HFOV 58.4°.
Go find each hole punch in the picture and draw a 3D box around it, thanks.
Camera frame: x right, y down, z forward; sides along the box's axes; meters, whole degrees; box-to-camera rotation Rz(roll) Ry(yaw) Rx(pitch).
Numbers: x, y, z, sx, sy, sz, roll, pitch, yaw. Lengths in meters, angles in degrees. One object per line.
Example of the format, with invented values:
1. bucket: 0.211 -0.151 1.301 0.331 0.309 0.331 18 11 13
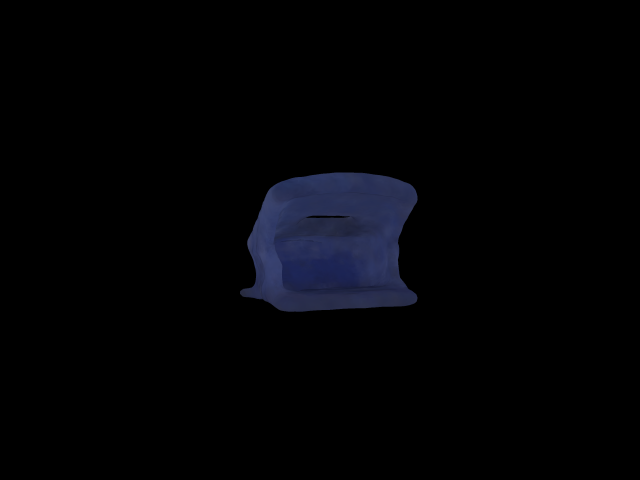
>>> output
1. hole punch: 0.004 0.001 0.400 0.109 0.091 0.101 -1 2 -19
